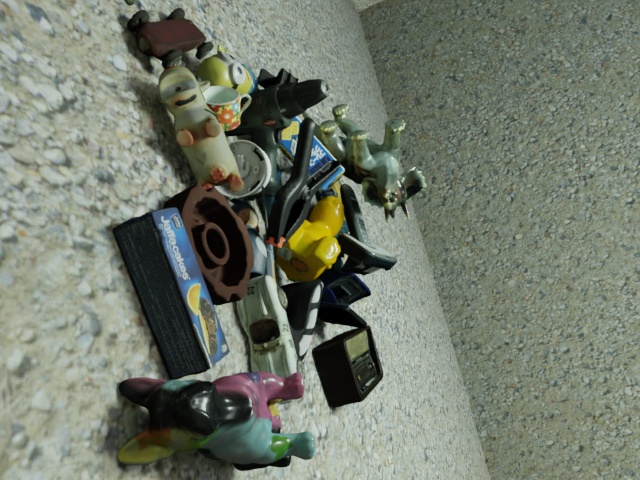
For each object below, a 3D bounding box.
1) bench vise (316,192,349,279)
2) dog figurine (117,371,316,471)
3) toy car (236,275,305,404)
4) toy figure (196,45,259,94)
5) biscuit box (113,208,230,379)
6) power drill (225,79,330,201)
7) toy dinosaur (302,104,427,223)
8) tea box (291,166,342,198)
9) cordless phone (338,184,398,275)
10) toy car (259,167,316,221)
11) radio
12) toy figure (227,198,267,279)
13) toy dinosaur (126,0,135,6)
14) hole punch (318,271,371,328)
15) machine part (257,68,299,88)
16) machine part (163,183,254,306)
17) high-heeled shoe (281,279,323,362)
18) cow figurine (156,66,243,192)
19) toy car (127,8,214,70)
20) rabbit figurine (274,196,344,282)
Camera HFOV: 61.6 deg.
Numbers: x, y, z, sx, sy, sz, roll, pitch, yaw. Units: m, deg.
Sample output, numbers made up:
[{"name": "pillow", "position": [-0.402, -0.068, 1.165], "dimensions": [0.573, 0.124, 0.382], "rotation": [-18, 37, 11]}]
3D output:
[{"name": "bench vise", "position": [0.017, -0.016, 1.226], "dimensions": [0.223, 0.129, 0.240], "rotation": [40, 40, -62]}, {"name": "dog figurine", "position": [-0.128, 0.211, 0.626], "dimensions": [0.219, 0.191, 0.108], "rotation": [10, 60, -30]}, {"name": "toy car", "position": [-0.079, 0.156, 0.845], "dimensions": [0.056, 0.074, 0.201], "rotation": [20, 53, -71]}, {"name": "toy figure", "position": [-0.169, -0.296, 1.018], "dimensions": [0.082, 0.089, 0.180], "rotation": [38, 8, 3]}, {"name": "biscuit box", "position": [-0.181, 0.063, 0.662], "dimensions": [0.059, 0.063, 0.202], "rotation": [-31, 102, -72]}, {"name": "power drill", "position": [-0.079, -0.171, 0.965], "dimensions": [0.086, 0.232, 0.207], "rotation": [-29, 116, -57]}, {"name": "toy dinosaur", "position": [0.087, -0.176, 1.166], "dimensions": [0.405, 0.131, 0.191], "rotation": [42, -29, 52]}, {"name": "tea box", "position": [0.005, -0.115, 1.315], "dimensions": [0.169, 0.098, 0.068], "rotation": [57, 22, -32]}, {"name": "cordless phone", "position": [0.088, -0.023, 1.146], "dimensions": [0.146, 0.089, 0.184], "rotation": [14, 60, -58]}, {"name": "toy car", "position": [-0.060, -0.084, 1.088], "dimensions": [0.109, 0.103, 0.161], "rotation": [-40, 113, -71]}, {"name": "radio", "position": [0.069, 0.267, 1.161], "dimensions": [0.229, 0.073, 0.131], "rotation": [2, 70, -70]}, {"name": "toy figure", "position": [-0.124, -0.006, 0.907], "dimensions": [0.064, 0.058, 0.154], "rotation": [116, -33, -58]}, {"name": "toy dinosaur", "position": [-0.290, -0.484, 0.828], "dimensions": [0.471, 0.105, 0.198], "rotation": [-68, 145, -49]}, {"name": "hole punch", "position": [0.040, 0.124, 1.130], "dimensions": [0.142, 0.116, 0.092], "rotation": [43, 55, -51]}, {"name": "machine part", "position": [-0.083, -0.307, 1.070], "dimensions": [0.084, 0.039, 0.139], "rotation": [40, -5, -25]}, {"name": "machine part", "position": [-0.164, 0.009, 0.776], "dimensions": [0.179, 0.056, 0.179], "rotation": [53, 26, -41]}, {"name": "high-heeled shoe", "position": [-0.033, 0.156, 0.987], "dimensions": [0.248, 0.086, 0.145], "rotation": [-25, 106, -72]}, {"name": "cow figurine", "position": [-0.186, -0.171, 0.823], "dimensions": [0.127, 0.085, 0.194], "rotation": [-120, -172, -56]}, {"name": "toy car", "position": [-0.242, -0.330, 0.882], "dimensions": [0.089, 0.053, 0.202], "rotation": [45, 24, -12]}, {"name": "rabbit figurine", "position": [-0.002, -0.003, 1.030], "dimensions": [0.162, 0.122, 0.173], "rotation": [91, 24, -54]}]
